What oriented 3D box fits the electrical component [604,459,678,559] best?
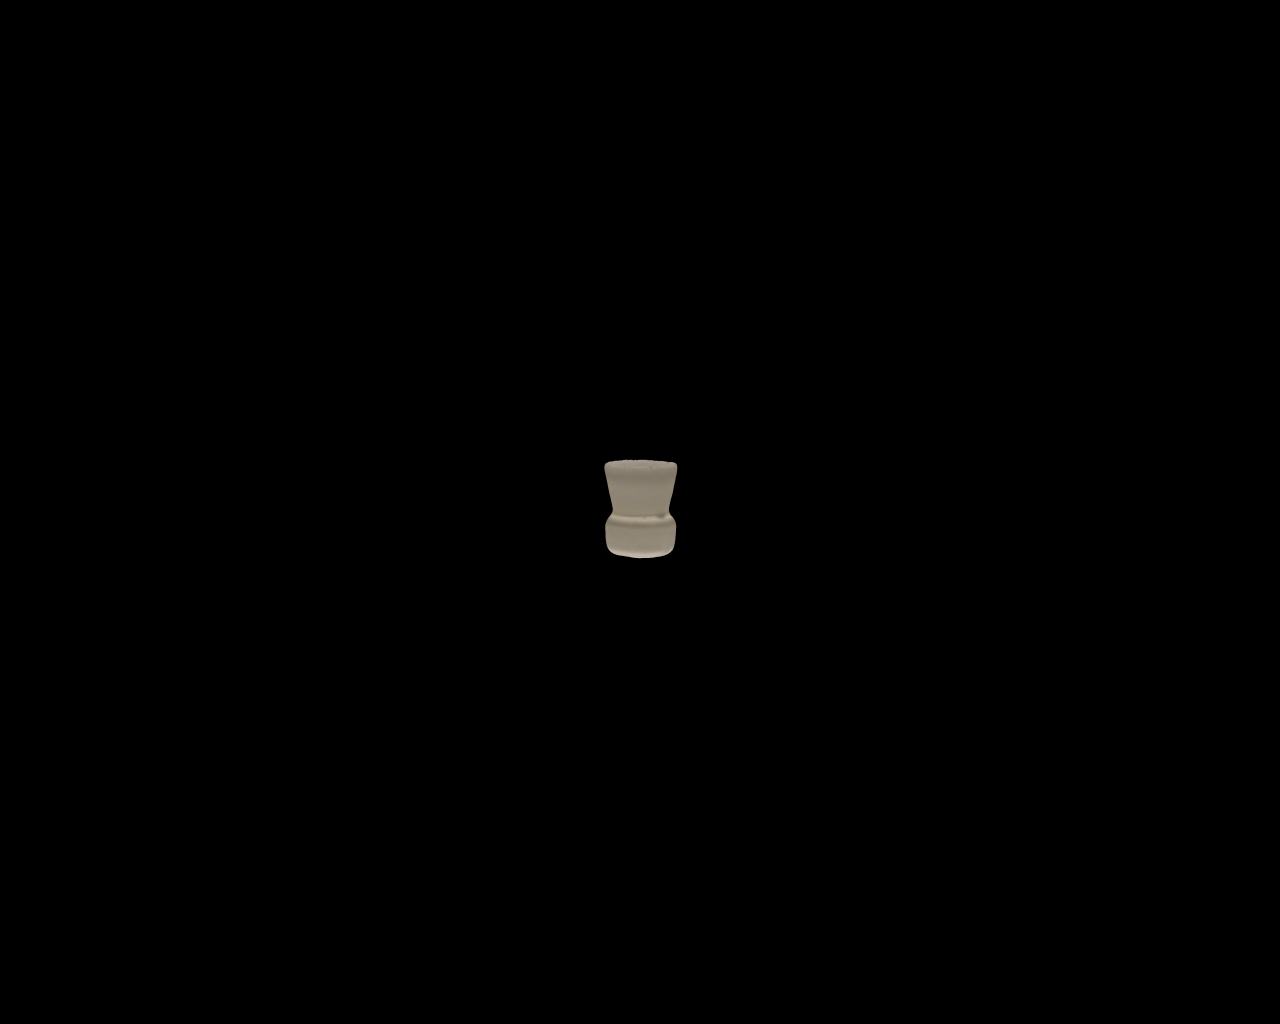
[{"bbox_3d":[0.001,-0.003,0.650,0.045,0.055,0.045,0,9,0],"label":"electrical component"}]
